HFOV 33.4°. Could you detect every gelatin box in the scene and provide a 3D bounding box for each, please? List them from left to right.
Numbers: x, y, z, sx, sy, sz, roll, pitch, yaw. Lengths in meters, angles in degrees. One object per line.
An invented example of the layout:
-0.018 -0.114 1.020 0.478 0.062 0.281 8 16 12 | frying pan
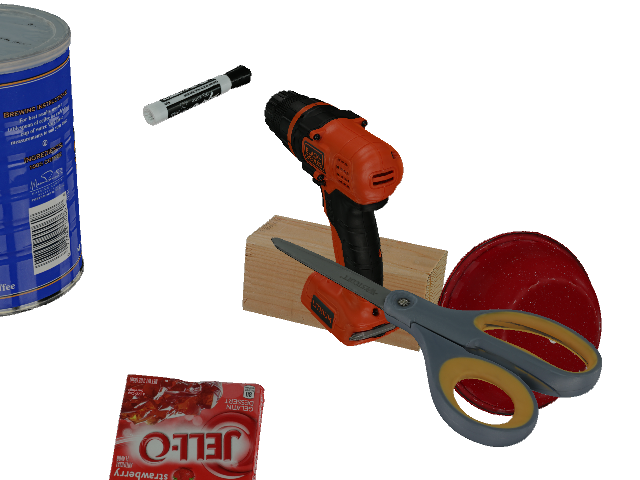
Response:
-0.083 0.125 0.671 0.089 0.073 0.030 5 -31 0 | gelatin box

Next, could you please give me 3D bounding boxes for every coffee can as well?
-0.182 -0.044 0.570 0.103 0.140 0.103 2 28 -1 | coffee can

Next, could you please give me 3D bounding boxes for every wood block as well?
0.026 0.045 1.186 0.206 0.091 0.090 12 23 17 | wood block

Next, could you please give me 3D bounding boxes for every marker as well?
-0.112 -0.137 0.997 0.120 0.020 0.020 -31 18 -34 | marker

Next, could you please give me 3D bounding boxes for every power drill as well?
0.009 -0.021 0.883 0.057 0.188 0.185 -18 30 -19 | power drill

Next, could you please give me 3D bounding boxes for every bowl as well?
0.179 0.074 0.898 0.161 0.162 0.055 0 5 -21 | bowl

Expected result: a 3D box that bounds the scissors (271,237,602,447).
0.043 0.050 0.559 0.202 0.016 0.096 15 42 21 | scissors
